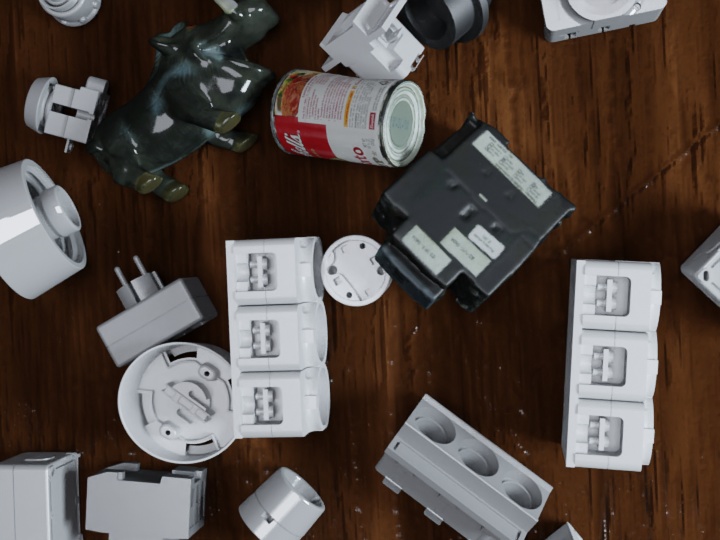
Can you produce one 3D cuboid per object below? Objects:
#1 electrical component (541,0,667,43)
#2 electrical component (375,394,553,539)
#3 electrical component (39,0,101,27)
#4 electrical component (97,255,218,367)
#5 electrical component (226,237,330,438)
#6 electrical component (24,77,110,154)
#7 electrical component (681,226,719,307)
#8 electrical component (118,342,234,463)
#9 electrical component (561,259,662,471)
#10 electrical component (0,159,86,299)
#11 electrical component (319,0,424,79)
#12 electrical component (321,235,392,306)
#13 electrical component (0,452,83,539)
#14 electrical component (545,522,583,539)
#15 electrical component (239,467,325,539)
[{"bbox_3d":[0.183,-0.211,0.821,0.089,0.056,0.050,-10,90,8],"label":"electrical component"},{"bbox_3d":[0.078,0.163,0.837,0.121,0.078,0.063,36,125,6],"label":"electrical component"},{"bbox_3d":[-0.244,-0.228,0.880,0.048,0.062,0.048,0,91,9],"label":"electrical component"},{"bbox_3d":[-0.175,0.026,0.883,0.083,0.047,0.075,-30,87,8],"label":"electrical component"},{"bbox_3d":[-0.061,0.050,0.845,0.062,0.089,0.150,-2,91,8],"label":"electrical component"},{"bbox_3d":[-0.244,-0.132,0.892,0.055,0.048,0.066,15,93,0],"label":"electrical component"},{"bbox_3d":[0.299,0.010,0.809,0.096,0.061,0.061,42,97,-2],"label":"electrical component"},{"bbox_3d":[-0.138,0.105,0.871,0.099,0.064,0.099,0,91,8],"label":"electrical component"},{"bbox_3d":[0.188,0.068,0.809,0.062,0.089,0.150,3,92,8],"label":"electrical component"},{"bbox_3d":[-0.262,-0.038,0.867,0.060,0.108,0.108,-26,88,2],"label":"electrical component"},{"bbox_3d":[0.012,-0.175,0.839,0.064,0.081,0.042,42,57,-20],"label":"electrical component"},{"bbox_3d":[0.000,0.000,0.857,0.055,0.047,0.055,0,91,8],"label":"electrical component"},{"bbox_3d":[-0.272,0.203,0.894,0.061,0.062,0.096,-1,91,9],"label":"electrical component"},{"bbox_3d":[0.174,0.259,0.822,0.057,0.078,0.113,-40,86,4],"label":"electrical component"},{"bbox_3d":[-0.062,0.193,0.868,0.055,0.055,0.047,43,93,5],"label":"electrical component"}]
